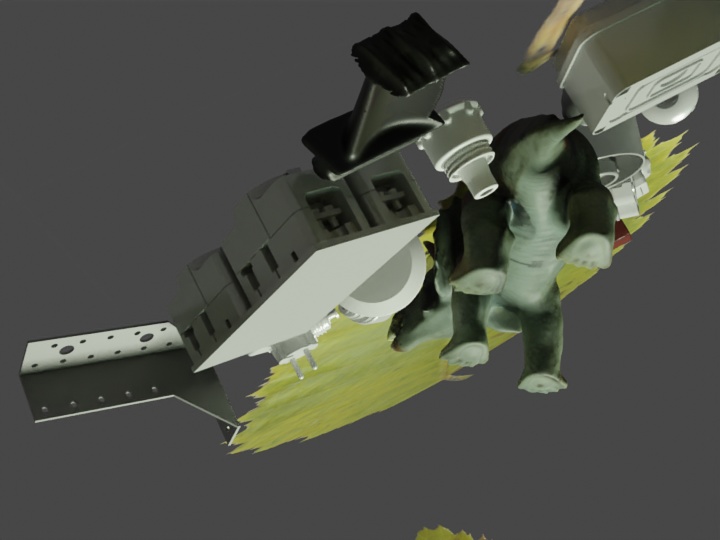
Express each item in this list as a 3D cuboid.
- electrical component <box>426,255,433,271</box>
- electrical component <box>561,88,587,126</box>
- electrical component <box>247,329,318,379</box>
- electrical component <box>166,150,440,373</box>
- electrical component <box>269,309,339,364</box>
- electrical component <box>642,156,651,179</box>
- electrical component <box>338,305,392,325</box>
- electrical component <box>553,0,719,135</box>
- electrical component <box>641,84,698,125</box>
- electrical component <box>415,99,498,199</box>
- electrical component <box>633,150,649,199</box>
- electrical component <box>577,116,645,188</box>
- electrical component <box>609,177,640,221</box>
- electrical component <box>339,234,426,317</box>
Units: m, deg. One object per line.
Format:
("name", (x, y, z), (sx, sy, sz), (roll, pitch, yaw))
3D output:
("electrical component", (0.118, -0.017, 1.081), (0.079, 0.044, 0.077), (-9, 158, -40))
("electrical component", (0.165, -0.123, 0.770), (0.048, 0.048, 0.062), (-24, 174, -17))
("electrical component", (-0.061, 0.055, 0.918), (0.066, 0.076, 0.047), (-37, 165, 36))
("electrical component", (-0.047, -0.007, 0.734), (0.105, 0.060, 0.186), (-18, 164, -40))
("electrical component", (-0.057, 0.058, 1.023), (0.078, 0.040, 0.040), (-27, 168, -5))
("electrical component", (0.266, -0.099, 1.103), (0.061, 0.035, 0.035), (-24, 167, -13))
("electrical component", (0.003, 0.034, 1.057), (0.040, 0.040, 0.078), (-35, 166, 26))
("electrical component", (0.189, -0.146, 0.696), (0.113, 0.057, 0.078), (-27, 168, -8))
("electrical component", (0.256, -0.144, 0.883), (0.048, 0.048, 0.062), (-35, 173, 27))
("electrical component", (0.067, -0.076, 0.699), (0.048, 0.062, 0.048), (-27, 168, -6))
("electrical component", (0.242, -0.083, 1.055), (0.096, 0.061, 0.062), (-31, 167, 13))
("electrical component", (0.194, -0.103, 0.922), (0.099, 0.064, 0.099), (-13, 163, -4))
("electrical component", (0.222, -0.083, 0.995), (0.057, 0.078, 0.058), (-12, -167, 18))
("electrical component", (0.012, -0.003, 0.840), (0.080, 0.080, 0.051), (-29, 173, 4))
